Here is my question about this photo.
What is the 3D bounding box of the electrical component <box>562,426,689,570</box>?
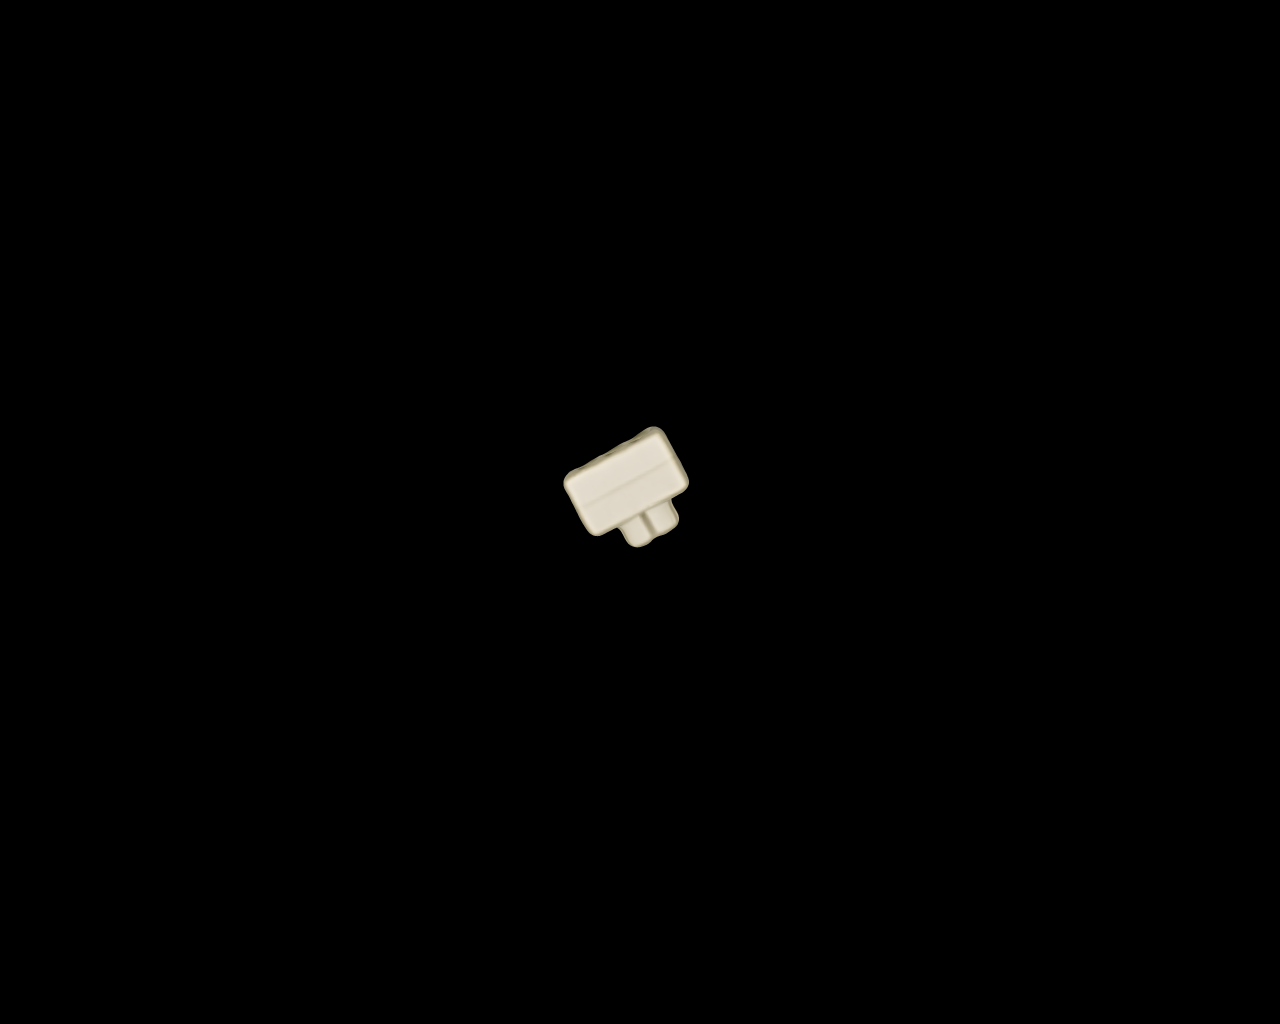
[{"bbox_3d":[0.001,-0.003,0.650,0.066,0.076,0.047,-28,7,4],"label":"electrical component"}]
